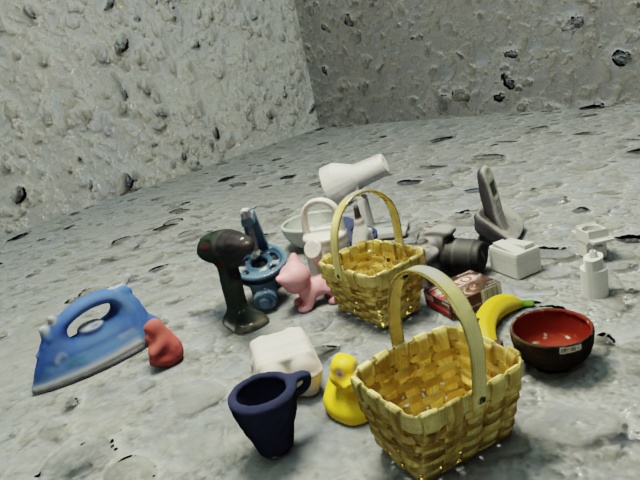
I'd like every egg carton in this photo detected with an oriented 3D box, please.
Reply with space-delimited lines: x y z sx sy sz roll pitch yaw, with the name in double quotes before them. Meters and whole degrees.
"egg carton" -0.057 0.196 0.908 0.107 0.069 0.150 -15 18 -10

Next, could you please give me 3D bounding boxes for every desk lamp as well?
"desk lamp" 0.114 -0.110 1.484 0.203 0.214 0.118 -7 19 15

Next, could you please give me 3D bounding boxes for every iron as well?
"iron" -0.449 0.173 1.107 0.118 0.141 0.259 6 25 43

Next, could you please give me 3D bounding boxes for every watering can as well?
"watering can" 0.014 0.004 1.238 0.101 0.194 0.172 -12 18 -1

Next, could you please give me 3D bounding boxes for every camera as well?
"camera" 0.260 0.027 1.165 0.136 0.101 0.143 3 23 38

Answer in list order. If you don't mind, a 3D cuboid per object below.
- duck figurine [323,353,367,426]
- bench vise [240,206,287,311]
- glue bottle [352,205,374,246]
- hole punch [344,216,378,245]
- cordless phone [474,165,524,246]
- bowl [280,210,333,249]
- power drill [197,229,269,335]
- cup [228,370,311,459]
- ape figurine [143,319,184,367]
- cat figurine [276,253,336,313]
"duck figurine" 0.038 0.200 0.812 0.077 0.086 0.104 -16 19 -12
"bench vise" -0.145 0.023 1.240 0.122 0.220 0.207 -18 19 -16
"glue bottle" 0.092 0.008 1.212 0.037 0.173 0.078 1 22 34
"hole punch" 0.085 -0.008 1.397 0.100 0.091 0.109 -1 21 30
"cordless phone" 0.395 -0.086 1.282 0.093 0.185 0.148 -1 21 29
"bowl" -0.018 -0.020 1.521 0.167 0.075 0.167 -11 18 4
"power drill" -0.168 0.072 1.125 0.076 0.209 0.228 -22 21 -29
"cup" -0.057 0.232 0.762 0.118 0.095 0.091 -22 21 -28
"ape figurine" -0.296 0.186 1.052 0.076 0.092 0.078 -7 19 13
"cat figurine" -0.027 0.080 1.159 0.128 0.118 0.067 -16 19 -13
